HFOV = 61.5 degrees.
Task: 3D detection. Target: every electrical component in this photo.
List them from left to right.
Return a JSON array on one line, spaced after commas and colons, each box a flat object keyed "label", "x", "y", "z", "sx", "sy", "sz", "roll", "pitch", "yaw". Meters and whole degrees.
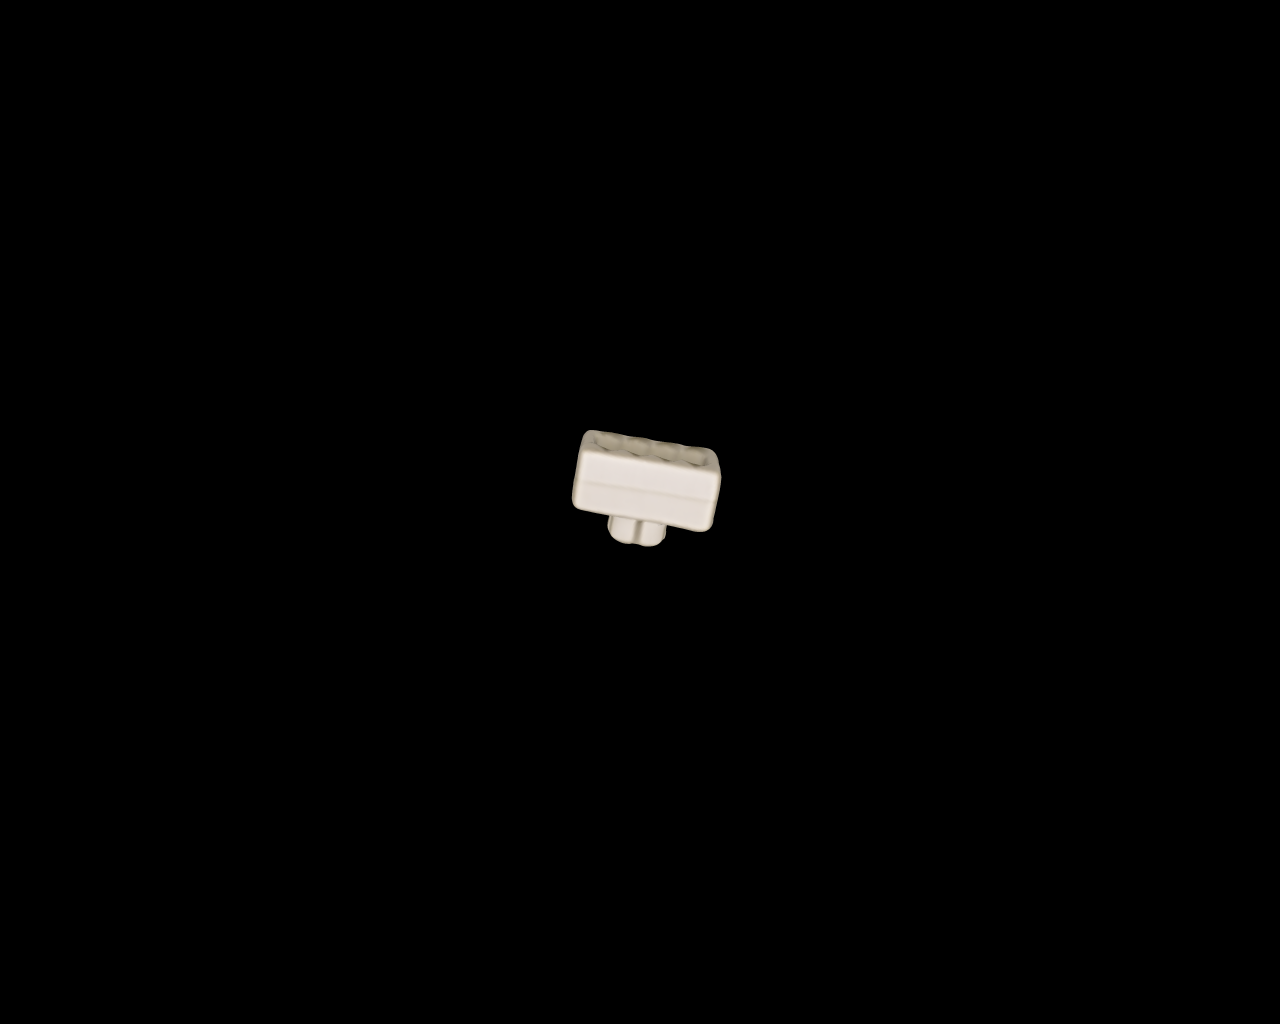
[{"label": "electrical component", "x": 0.001, "y": -0.003, "z": 0.650, "sx": 0.083, "sy": 0.075, "sz": 0.047, "roll": 10, "pitch": 20, "yaw": -3}]
